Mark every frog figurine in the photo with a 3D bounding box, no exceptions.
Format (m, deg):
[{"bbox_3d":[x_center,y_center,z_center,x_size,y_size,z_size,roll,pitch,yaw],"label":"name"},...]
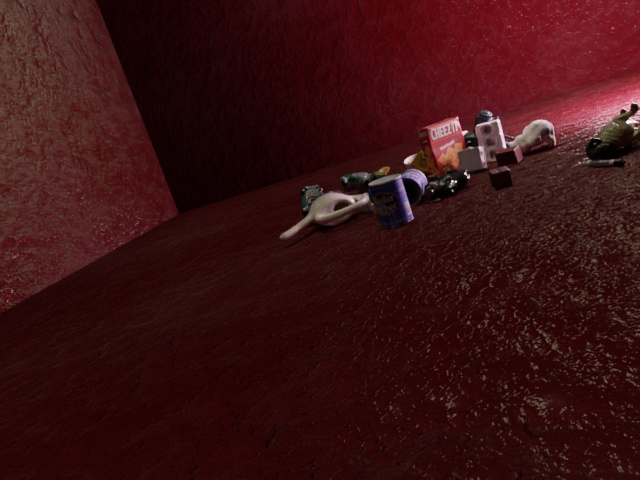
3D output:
[{"bbox_3d":[0.796,-0.390,1.948,0.159,0.120,0.140,-4,34,12],"label":"frog figurine"}]

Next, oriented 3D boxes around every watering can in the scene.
[{"bbox_3d":[0.006,-0.093,1.844,0.348,0.103,0.226,-23,14,-6],"label":"watering can"}]
